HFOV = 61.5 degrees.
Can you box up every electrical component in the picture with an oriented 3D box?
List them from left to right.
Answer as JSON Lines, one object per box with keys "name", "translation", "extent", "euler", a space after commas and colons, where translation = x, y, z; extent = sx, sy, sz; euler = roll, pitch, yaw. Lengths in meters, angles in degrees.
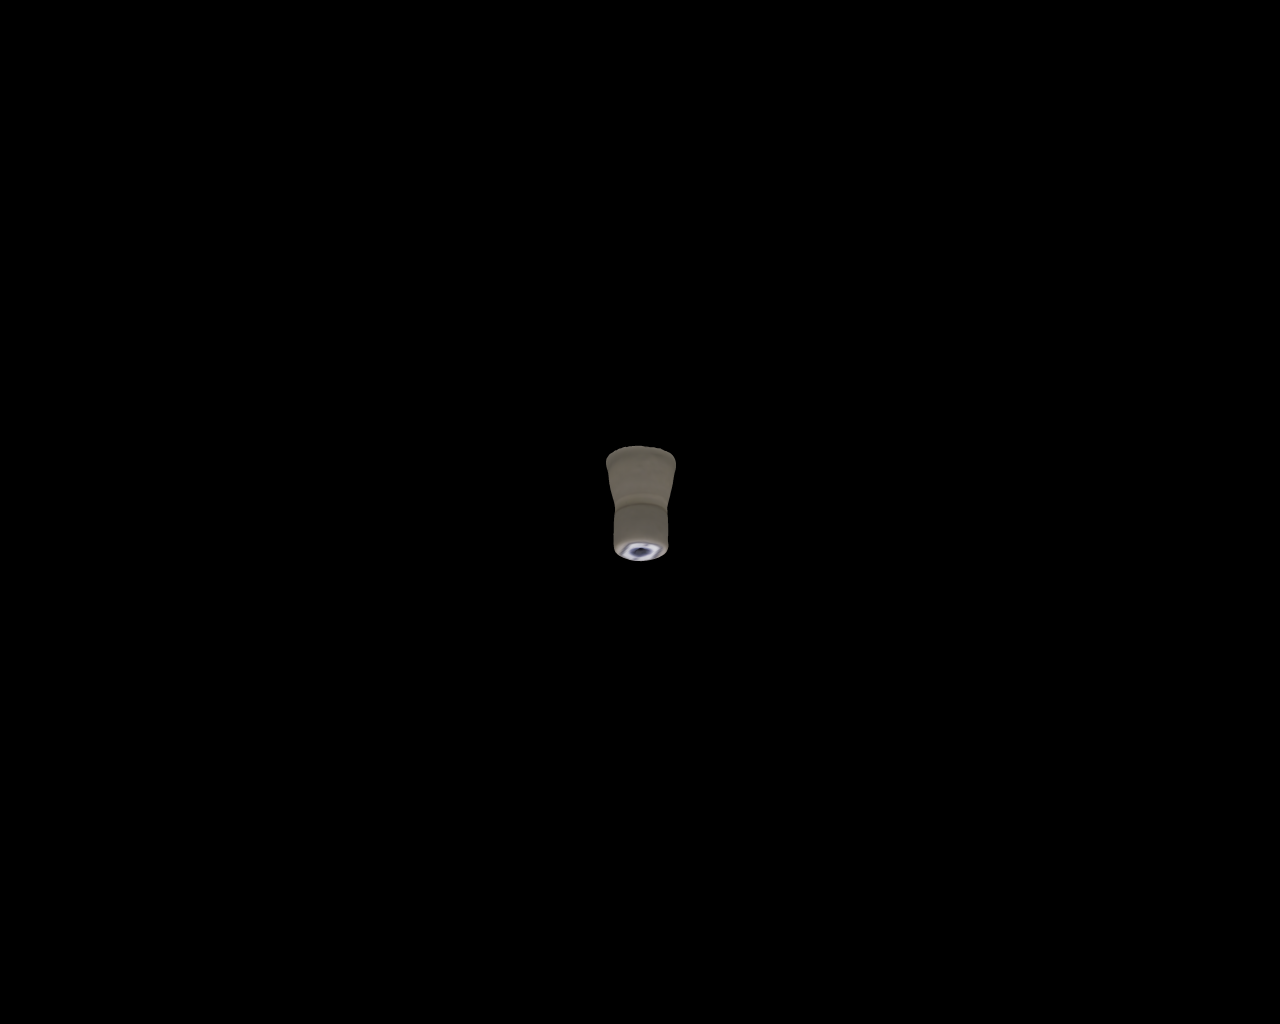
{"name": "electrical component", "translation": [0.001, -0.003, 0.650], "extent": [0.044, 0.065, 0.044], "euler": [0, -26, 0]}
